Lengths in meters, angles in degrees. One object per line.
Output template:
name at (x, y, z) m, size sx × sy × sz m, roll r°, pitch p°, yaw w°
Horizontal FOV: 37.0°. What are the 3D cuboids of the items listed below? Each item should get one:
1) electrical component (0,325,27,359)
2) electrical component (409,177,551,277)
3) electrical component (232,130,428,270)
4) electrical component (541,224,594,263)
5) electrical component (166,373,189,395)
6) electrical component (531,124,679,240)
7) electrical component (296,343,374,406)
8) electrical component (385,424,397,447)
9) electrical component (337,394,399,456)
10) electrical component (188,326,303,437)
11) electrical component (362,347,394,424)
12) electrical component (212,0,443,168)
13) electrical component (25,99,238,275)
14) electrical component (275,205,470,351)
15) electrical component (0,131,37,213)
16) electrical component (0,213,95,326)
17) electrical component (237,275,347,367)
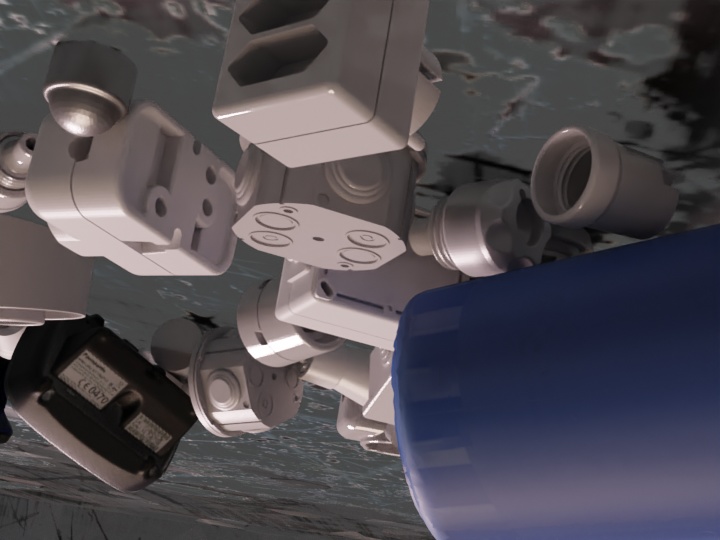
electrical component at (-0.263, 0.042, 0.813) m, size 0.040 × 0.040 × 0.046 m, roll 10°, pitch 156°, yaw -3°
electrical component at (0.051, -0.018, 0.488) m, size 0.062 × 0.043 × 0.043 m, roll -7°, pitch 156°, yaw 42°
electrical component at (-0.014, -0.036, 0.452) m, size 0.080 × 0.051 × 0.080 m, roll 8°, pitch 161°, yaw 3°
electrical component at (0.085, 0.009, 0.527) m, size 0.058 × 0.057 × 0.078 m, roll 9°, pitch 161°, yaw 1°
electrical component at (-0.144, 0.102, 0.929) m, size 0.064 × 0.042 × 0.081 m, roll -8°, pitch 154°, yaw 44°
electrical component at (0.098, -0.033, 0.429) m, size 0.046 × 0.040 × 0.040 m, roll 13°, pitch 162°, yaw -28°
electrical component at (-0.013, 0.071, 0.782) m, size 0.065 × 0.044 × 0.044 m, roll 21°, pitch 158°, yaw -20°
electrical component at (0.041, 0.081, 0.740) m, size 0.058 × 0.078 × 0.057 m, roll 26°, pitch -179°, yaw -14°
electrical component at (0.032, 0.114, 0.854) m, size 0.095 × 0.059 × 0.053 m, roll 12°, pitch 161°, yaw -8°
electrical component at (-0.082, 0.079, 0.776) m, size 0.051 × 0.080 × 0.080 m, roll -9°, pitch 155°, yaw 30°
electrical component at (0.058, 0.059, 0.663) m, size 0.100 × 0.048 × 0.099 m, roll 15°, pitch 140°, yaw -14°
electrical component at (0.001, -0.064, 0.341) m, size 0.047 × 0.065 × 0.077 m, roll -5°, pitch 156°, yaw 36°
electrical component at (-0.104, -0.035, 0.492) m, size 0.059 × 0.053 × 0.095 m, roll 0°, pitch 159°, yaw 25°
electrical component at (0.000, 0.000, 0.534) m, size 0.096 × 0.061 × 0.061 m, roll 17°, pitch 160°, yaw -21°
electrical component at (-0.165, -0.050, 0.508) m, size 0.035 × 0.035 × 0.061 m, roll 20°, pitch 156°, yaw -30°
electrical component at (-0.217, 0.001, 0.673) m, size 0.099 × 0.064 × 0.099 m, roll 1°, pitch 173°, yaw 0°
electrical component at (-0.038, 0.028, 0.645) m, size 0.055 × 0.055 × 0.047 m, roll 24°, pitch 153°, yaw -37°
